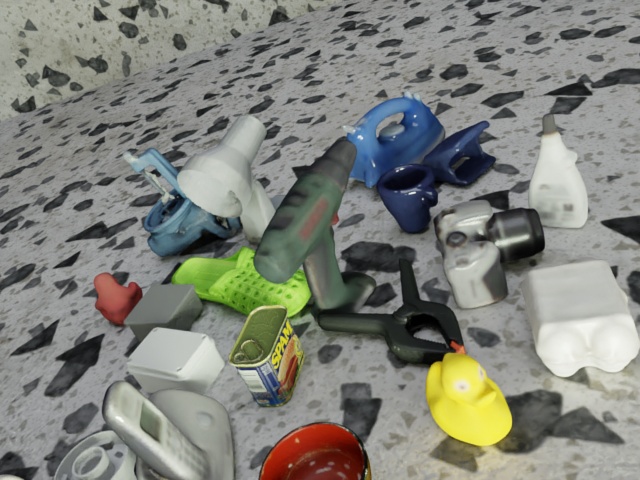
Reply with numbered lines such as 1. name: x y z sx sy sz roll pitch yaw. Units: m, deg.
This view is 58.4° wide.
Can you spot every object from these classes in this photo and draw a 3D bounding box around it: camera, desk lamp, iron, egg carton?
1. camera: 0.229 0.001 0.769 0.136 0.101 0.143 -13 33 12
2. desk lamp: -0.128 -0.096 1.005 0.117 0.214 0.203 4 40 34
3. iron: 0.142 -0.208 1.088 0.259 0.142 0.118 -38 36 -26
4. egg carton: 0.289 0.083 0.644 0.107 0.069 0.150 -11 34 15

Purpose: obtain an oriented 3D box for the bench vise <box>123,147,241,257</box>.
1. bench vise: -0.254 -0.093 1.064 0.208 0.220 0.121 -32 34 -16

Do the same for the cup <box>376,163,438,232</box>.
1. cup: 0.151 -0.057 0.903 0.092 0.095 0.117 -32 34 -18

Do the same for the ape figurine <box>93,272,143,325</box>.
1. ape figurine: -0.346 0.092 0.963 0.078 0.092 0.076 -21 32 0

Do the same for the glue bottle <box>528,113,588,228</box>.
1. glue bottle: 0.324 -0.096 0.791 0.077 0.173 0.037 7 42 36

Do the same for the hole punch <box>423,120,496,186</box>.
1. hole punch: 0.239 -0.156 1.005 0.109 0.091 0.100 -40 37 -27

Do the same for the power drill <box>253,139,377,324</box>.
1. power drill: 0.007 0.003 0.789 0.075 0.209 0.230 7 41 36

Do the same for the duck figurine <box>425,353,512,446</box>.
1. duck figurine: 0.149 0.153 0.602 0.077 0.086 0.104 -31 34 -15

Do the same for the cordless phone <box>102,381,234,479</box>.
1. cordless phone: -0.168 0.196 0.622 0.094 0.185 0.147 -22 32 -1

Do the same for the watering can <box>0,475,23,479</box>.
1. watering can: -0.247 0.286 0.525 0.173 0.194 0.100 -32 34 -17
